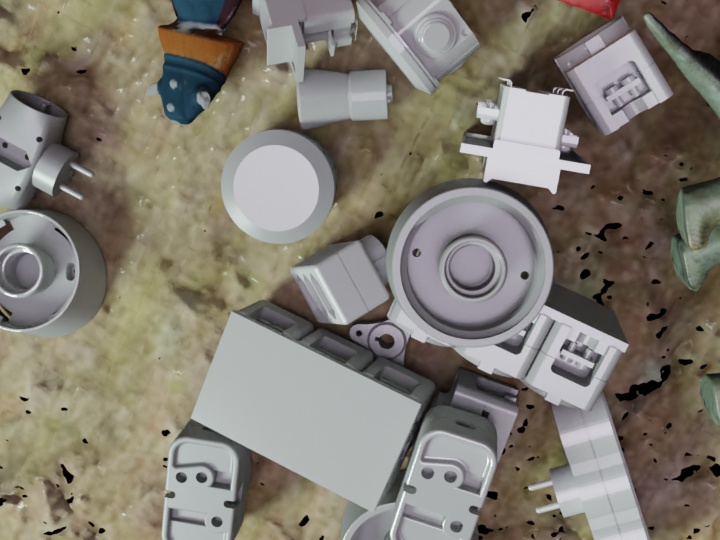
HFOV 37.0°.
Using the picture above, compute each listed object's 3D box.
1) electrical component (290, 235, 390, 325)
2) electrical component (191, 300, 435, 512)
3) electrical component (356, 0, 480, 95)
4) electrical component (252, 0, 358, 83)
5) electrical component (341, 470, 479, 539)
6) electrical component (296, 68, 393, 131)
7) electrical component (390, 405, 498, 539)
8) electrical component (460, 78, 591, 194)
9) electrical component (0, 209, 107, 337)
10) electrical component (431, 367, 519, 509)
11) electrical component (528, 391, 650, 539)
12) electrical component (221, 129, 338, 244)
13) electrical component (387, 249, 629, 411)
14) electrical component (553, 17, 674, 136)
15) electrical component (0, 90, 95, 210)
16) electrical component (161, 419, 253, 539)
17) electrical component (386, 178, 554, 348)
[{"bbox_3d":[0.000,0.000,0.773,0.077,0.066,0.047,-31,99,-17],"label":"electrical component"},{"bbox_3d":[-0.032,0.095,0.783,0.150,0.062,0.089,25,104,11],"label":"electrical component"},{"bbox_3d":[0.038,-0.161,0.721,0.051,0.080,0.080,-39,96,8],"label":"electrical component"},{"bbox_3d":[-0.038,-0.175,0.732,0.064,0.042,0.081,-12,69,-12],"label":"electrical component"},{"bbox_3d":[0.035,0.214,0.816,0.108,0.060,0.108,2,103,7],"label":"electrical component"},{"bbox_3d":[-0.010,-0.122,0.756,0.065,0.044,0.044,-3,102,2],"label":"electrical component"},{"bbox_3d":[0.059,0.146,0.744,0.054,0.059,0.095,17,105,3],"label":"electrical component"},{"bbox_3d":[0.108,-0.091,0.706,0.079,0.121,0.063,10,101,4],"label":"electrical component"},{"bbox_3d":[-0.246,0.002,0.812,0.099,0.064,0.099,0,88,6],"label":"electrical component"},{"bbox_3d":[0.075,0.124,0.796,0.056,0.050,0.089,20,105,2],"label":"electrical component"},{"bbox_3d":[0.163,0.160,0.793,0.074,0.052,0.138,-18,100,10],"label":"electrical component"},{"bbox_3d":[-0.055,-0.062,0.769,0.080,0.051,0.080,1,103,6],"label":"electrical component"},{"bbox_3d":[0.101,0.035,0.752,0.150,0.089,0.061,25,104,1],"label":"electrical component"},{"bbox_3d":[0.164,-0.129,0.707,0.050,0.089,0.055,-32,97,12],"label":"electrical component"},{"bbox_3d":[-0.234,-0.079,0.790,0.079,0.043,0.077,28,104,-1],"label":"electrical component"},{"bbox_3d":[-0.115,0.163,0.822,0.054,0.059,0.095,8,104,5],"label":"electrical component"},{"bbox_3d":[0.069,-0.003,0.670,0.108,0.060,0.108,0,95,3],"label":"electrical component"}]
